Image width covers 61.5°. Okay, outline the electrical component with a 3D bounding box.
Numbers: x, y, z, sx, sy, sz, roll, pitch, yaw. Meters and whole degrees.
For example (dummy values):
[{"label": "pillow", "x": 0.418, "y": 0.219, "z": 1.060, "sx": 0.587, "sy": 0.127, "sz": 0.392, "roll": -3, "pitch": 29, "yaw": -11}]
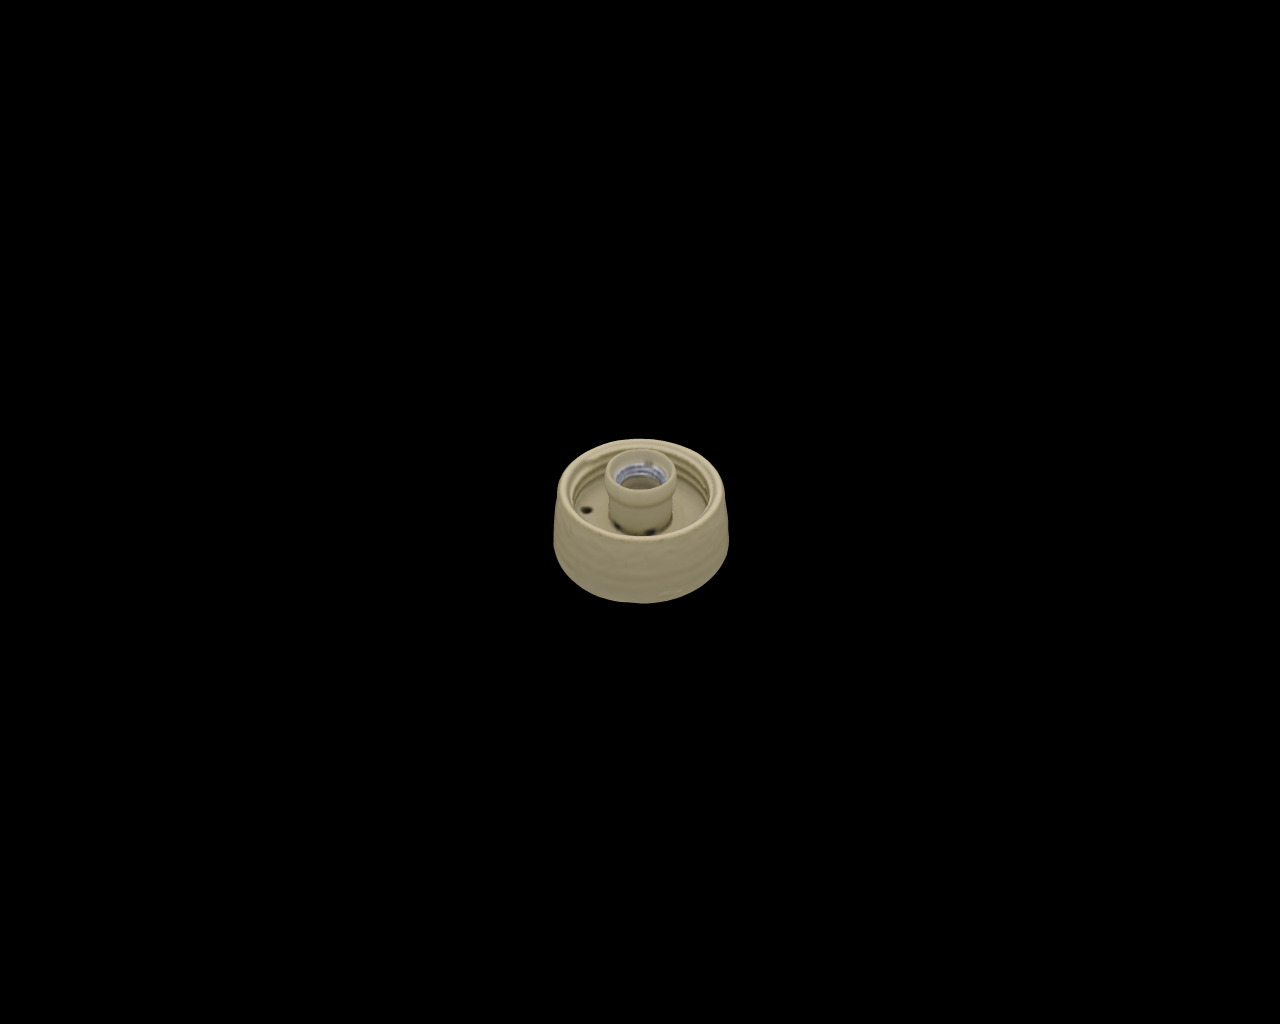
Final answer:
[{"label": "electrical component", "x": 0.001, "y": -0.003, "z": 0.650, "sx": 0.108, "sy": 0.060, "sz": 0.108, "roll": 0, "pitch": 40, "yaw": 0}]
